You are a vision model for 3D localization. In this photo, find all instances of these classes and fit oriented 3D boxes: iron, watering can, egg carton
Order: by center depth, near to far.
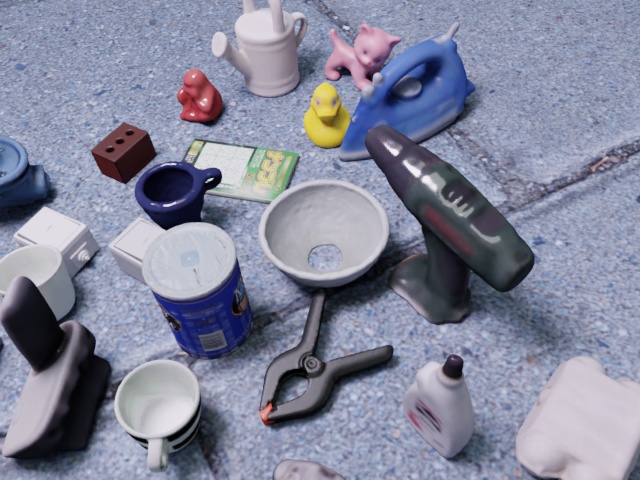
[{"bbox_3d":[0.274,0.194,0.593,0.107,0.069,0.150,29,59,23],"label":"egg carton"},{"bbox_3d":[0.128,-0.234,0.892,0.259,0.141,0.118,-35,58,-22],"label":"iron"},{"bbox_3d":[-0.095,-0.342,0.956,0.100,0.194,0.173,23,57,20],"label":"watering can"}]

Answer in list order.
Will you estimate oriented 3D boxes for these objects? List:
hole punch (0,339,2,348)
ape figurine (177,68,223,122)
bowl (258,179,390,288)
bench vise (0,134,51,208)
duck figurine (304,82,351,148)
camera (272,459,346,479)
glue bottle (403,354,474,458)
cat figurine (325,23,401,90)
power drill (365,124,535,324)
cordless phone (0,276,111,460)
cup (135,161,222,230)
[{"bbox_3d":[-0.445,0.136,0.662,0.101,0.091,0.108,2,52,5],"label":"hole punch"},{"bbox_3d":[-0.201,-0.242,0.947,0.076,0.092,0.077,-24,54,-15],"label":"ape figurine"},{"bbox_3d":[0.007,0.003,0.755,0.167,0.075,0.167,-1,52,2],"label":"bowl"},{"bbox_3d":[-0.503,-0.102,0.771,0.208,0.220,0.121,-34,58,-22],"label":"bench vise"},{"bbox_3d":[0.011,-0.212,0.917,0.077,0.086,0.104,-2,52,2],"label":"duck figurine"},{"bbox_3d":[-0.058,0.266,0.534,0.136,0.101,0.143,19,55,17],"label":"camera"},{"bbox_3d":[0.121,0.155,0.566,0.037,0.173,0.078,-38,59,-24],"label":"glue bottle"},{"bbox_3d":[0.071,-0.327,0.984,0.127,0.118,0.067,23,57,20],"label":"cat figurine"},{"bbox_3d":[0.133,-0.003,0.667,0.076,0.209,0.229,-36,58,-23],"label":"power drill"},{"bbox_3d":[-0.302,0.135,0.596,0.094,0.185,0.147,-2,52,2],"label":"cordless phone"},{"bbox_3d":[-0.186,-0.052,0.795,0.118,0.095,0.091,-23,54,-14],"label":"cup"}]
